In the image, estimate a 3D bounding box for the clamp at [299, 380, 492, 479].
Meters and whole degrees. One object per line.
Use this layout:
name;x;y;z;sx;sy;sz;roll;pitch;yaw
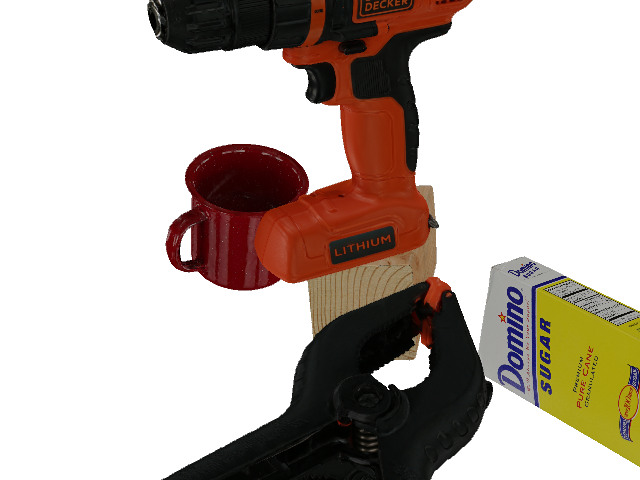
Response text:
clamp;0.034;0.149;0.639;0.210;0.036;0.164;-7;30;0

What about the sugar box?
sugar box;0.191;0.086;0.755;0.048;0.093;0.176;-16;29;-39

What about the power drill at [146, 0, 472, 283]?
power drill;0.000;-0.071;0.586;0.184;0.188;0.057;-14;36;-21

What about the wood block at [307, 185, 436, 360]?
wood block;0.054;0.024;0.992;0.091;0.090;0.206;0;22;11

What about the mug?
mug;-0.067;-0.011;0.818;0.117;0.081;0.093;-28;50;-35

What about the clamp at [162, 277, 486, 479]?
clamp;0.025;0.081;0.417;0.120;0.039;0.171;29;50;21
